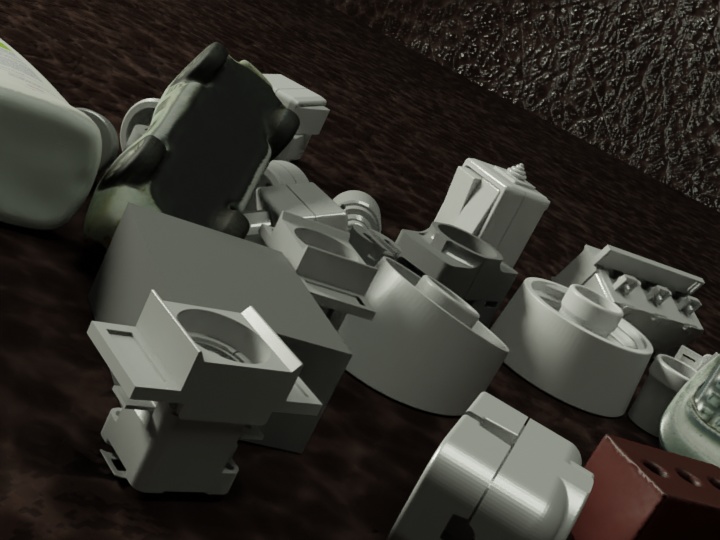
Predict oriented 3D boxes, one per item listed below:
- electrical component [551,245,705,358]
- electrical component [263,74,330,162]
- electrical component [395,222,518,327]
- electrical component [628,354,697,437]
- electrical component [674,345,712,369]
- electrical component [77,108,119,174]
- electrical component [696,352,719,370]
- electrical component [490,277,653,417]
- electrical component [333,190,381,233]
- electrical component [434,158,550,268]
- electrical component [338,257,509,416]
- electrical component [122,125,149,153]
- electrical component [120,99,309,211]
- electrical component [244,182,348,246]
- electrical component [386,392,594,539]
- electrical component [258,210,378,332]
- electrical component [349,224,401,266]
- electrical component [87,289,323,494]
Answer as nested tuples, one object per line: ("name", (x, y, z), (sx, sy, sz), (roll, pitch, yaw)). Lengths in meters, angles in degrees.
("electrical component", (0.227, 0.030, 0.901), (0.121, 0.078, 0.063), (16, 41, -34))
("electrical component", (-0.073, -0.129, 0.930), (0.061, 0.061, 0.096), (30, 16, 10))
("electrical component", (0.061, 0.004, 0.737), (0.050, 0.055, 0.089), (38, 19, 34))
("electrical component", (0.208, 0.086, 0.728), (0.040, 0.046, 0.040), (24, 16, -7))
("electrical component", (0.271, 0.093, 0.816), (0.081, 0.042, 0.064), (32, 15, 15))
("electrical component", (-0.169, -0.078, 0.660), (0.040, 0.040, 0.078), (24, 2, -9))
("electrical component", (0.255, 0.095, 0.758), (0.055, 0.066, 0.048), (49, 4, 21))
("electrical component", (0.148, 0.045, 0.738), (0.108, 0.060, 0.108), (25, 16, -8))
("electrical component", (-0.005, -0.031, 0.770), (0.040, 0.040, 0.078), (25, 16, -8))
("electrical component", (0.106, -0.048, 0.897), (0.061, 0.096, 0.061), (14, 21, -38))
("electrical component", (0.033, 0.039, 0.614), (0.099, 0.064, 0.099), (36, 6, -4))
("electrical component", (-0.130, -0.060, 0.653), (0.040, 0.046, 0.040), (25, 16, -8))
("electrical component", (-0.090, -0.070, 0.736), (0.138, 0.052, 0.074), (32, 17, 18))
("electrical component", (-0.053, -0.017, 0.634), (0.076, 0.047, 0.083), (-7, 18, -14))
("electrical component", (0.057, 0.096, 0.447), (0.059, 0.053, 0.095), (30, 16, 12))
("electrical component", (-0.029, 0.011, 0.559), (0.042, 0.063, 0.081), (17, 18, -27))
("electrical component", (0.000, 0.000, 0.668), (0.040, 0.046, 0.040), (27, 15, -8))
("electrical component", (-0.061, 0.047, 0.395), (0.081, 0.063, 0.042), (13, 20, -41))
